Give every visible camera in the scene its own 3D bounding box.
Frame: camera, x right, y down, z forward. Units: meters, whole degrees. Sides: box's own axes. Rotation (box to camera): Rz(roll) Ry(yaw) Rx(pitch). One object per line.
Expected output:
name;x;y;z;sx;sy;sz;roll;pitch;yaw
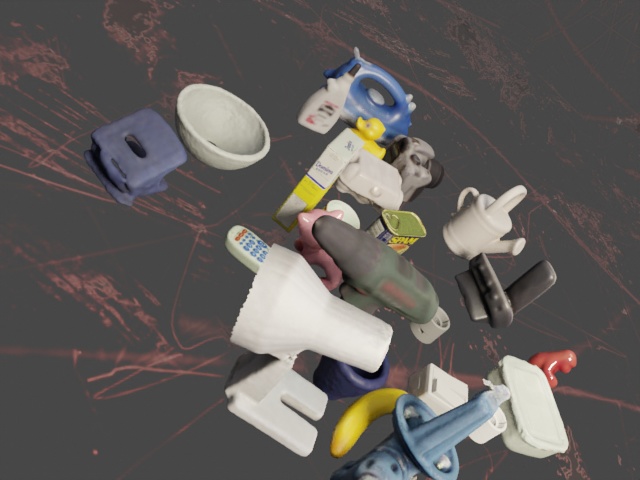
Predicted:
camera;0.219;-0.158;1.270;0.137;0.100;0.143;19;44;-30

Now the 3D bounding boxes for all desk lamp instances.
desk lamp;-0.029;0.128;0.678;0.203;0.213;0.118;36;38;-11

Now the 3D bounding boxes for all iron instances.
iron;0.131;-0.322;1.309;0.259;0.141;0.118;30;39;-19

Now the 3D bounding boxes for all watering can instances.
watering can;0.367;-0.043;1.224;0.173;0.193;0.101;46;37;2

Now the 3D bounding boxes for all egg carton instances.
egg carton;0.099;-0.117;1.147;0.151;0.069;0.107;27;41;-22

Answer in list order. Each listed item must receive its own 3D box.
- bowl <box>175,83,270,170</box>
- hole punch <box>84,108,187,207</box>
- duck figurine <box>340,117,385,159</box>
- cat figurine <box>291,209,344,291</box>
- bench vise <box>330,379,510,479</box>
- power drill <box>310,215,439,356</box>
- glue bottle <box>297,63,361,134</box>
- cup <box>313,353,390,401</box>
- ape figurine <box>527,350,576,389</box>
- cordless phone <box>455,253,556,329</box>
bowl;-0.170;-0.173;0.943;0.168;0.074;0.167;25;41;-24
hole punch;-0.256;-0.118;0.798;0.108;0.091;0.101;51;37;8
duck figurine;0.106;-0.222;1.238;0.105;0.086;0.077;36;38;-11
cat figurine;0.008;0.003;0.909;0.128;0.117;0.067;38;38;-9
bench vise;0.131;0.260;0.698;0.121;0.219;0.208;45;37;0
power drill;0.039;0.076;0.794;0.230;0.208;0.075;25;41;-24
glue bottle;0.027;-0.292;1.158;0.078;0.172;0.037;15;46;-33
cup;0.041;0.175;0.796;0.091;0.094;0.118;51;38;9
ape figurine;0.460;0.247;1.122;0.078;0.092;0.076;-10;63;-47
cordless phone;0.369;0.075;1.122;0.094;0.184;0.147;8;50;-38
